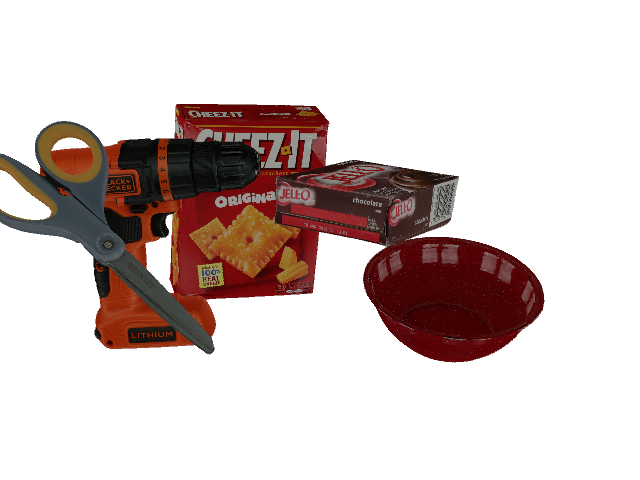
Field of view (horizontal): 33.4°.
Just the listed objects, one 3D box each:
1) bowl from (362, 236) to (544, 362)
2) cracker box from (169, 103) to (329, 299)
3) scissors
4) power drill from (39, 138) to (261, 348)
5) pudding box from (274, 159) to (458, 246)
[{"bbox_3d":[0.117,0.060,0.964,0.162,0.055,0.162,3,32,-2],"label":"bowl"},{"bbox_3d":[-0.083,-0.042,1.204,0.164,0.214,0.072,-1,23,-16],"label":"cracker box"},{"bbox_3d":[-0.130,-0.012,0.681,0.202,0.096,0.016,28,-30,11],"label":"scissors"},{"bbox_3d":[-0.137,0.001,0.923,0.184,0.188,0.057,-2,26,3],"label":"power drill"},{"bbox_3d":[0.034,-0.029,0.752,0.090,0.039,0.113,13,14,28],"label":"pudding box"}]
